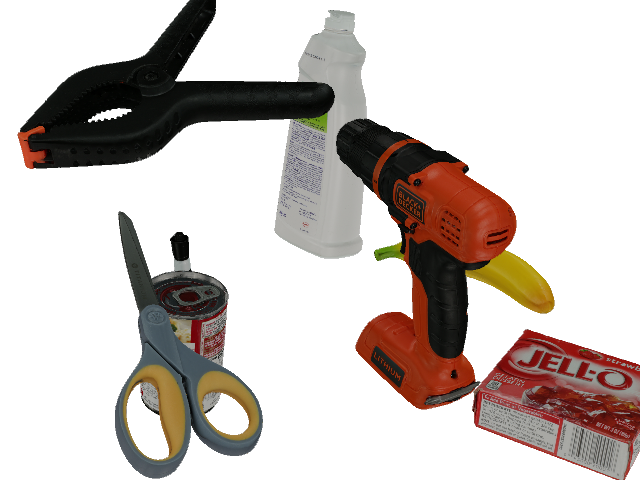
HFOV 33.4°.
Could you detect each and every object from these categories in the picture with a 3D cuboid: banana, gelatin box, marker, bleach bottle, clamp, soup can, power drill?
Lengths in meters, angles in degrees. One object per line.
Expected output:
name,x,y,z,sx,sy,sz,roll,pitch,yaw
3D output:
banana,0.149,0.028,1.029,0.198,0.037,0.069,15,43,38
gelatin box,0.140,0.088,0.595,0.089,0.030,0.073,18,32,27
marker,-0.144,0.046,1.125,0.020,0.121,0.020,-2,28,1
bleach bottle,0.011,-0.114,1.133,0.067,0.251,0.103,-10,26,-43
clamp,-0.106,-0.098,0.743,0.209,0.036,0.165,-34,53,-29
soup can,-0.111,0.085,0.866,0.068,0.102,0.068,5,29,-3
power drill,0.066,0.016,0.797,0.057,0.188,0.185,-16,34,-25

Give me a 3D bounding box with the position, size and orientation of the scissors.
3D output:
scissors,-0.085,0.060,0.667,0.096,0.202,0.016,10,-46,-15
